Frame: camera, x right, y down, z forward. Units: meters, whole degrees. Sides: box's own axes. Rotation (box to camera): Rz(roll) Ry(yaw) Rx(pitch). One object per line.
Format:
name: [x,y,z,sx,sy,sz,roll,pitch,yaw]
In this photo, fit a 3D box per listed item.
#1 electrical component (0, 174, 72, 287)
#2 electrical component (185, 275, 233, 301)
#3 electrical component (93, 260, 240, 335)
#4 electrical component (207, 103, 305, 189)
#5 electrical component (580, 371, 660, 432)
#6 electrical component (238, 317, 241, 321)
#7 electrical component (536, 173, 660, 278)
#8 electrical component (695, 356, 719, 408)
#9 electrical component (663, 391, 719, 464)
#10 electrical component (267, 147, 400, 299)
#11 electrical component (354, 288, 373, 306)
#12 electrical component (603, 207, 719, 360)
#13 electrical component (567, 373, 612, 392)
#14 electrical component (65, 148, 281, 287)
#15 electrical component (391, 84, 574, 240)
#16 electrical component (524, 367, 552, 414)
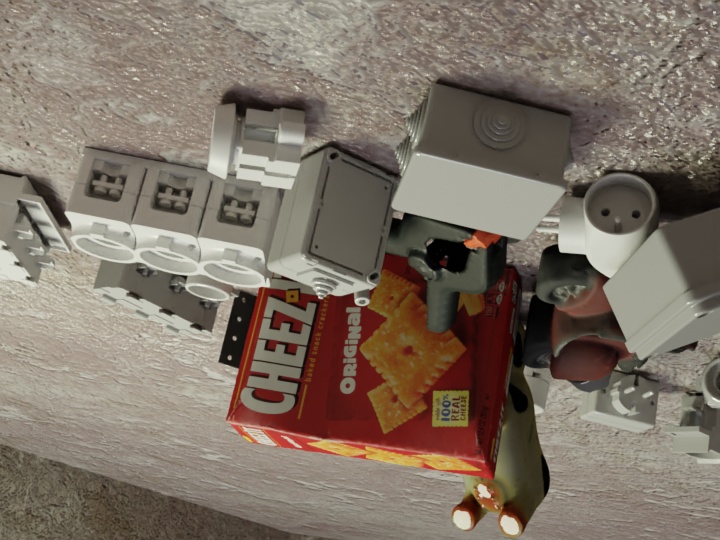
electrical component: [-0.305,-0.033,0.931,0.079,0.063,0.121,12,161,1]
electrical component: [-0.128,-0.001,0.941,0.040,0.046,0.040,11,161,4]
electrical component: [-0.183,0.014,0.991,0.079,0.063,0.121,-3,155,38]
electrical component: [-0.067,-0.079,0.685,0.055,0.048,0.066,7,162,-9]
electrical component: [0.264,0.126,1.063,0.066,0.047,0.076,14,161,-6]
electrical component: [-0.097,0.050,1.089,0.061,0.035,0.035,-2,156,32]
electrical component: [0.152,-0.028,0.698,0.079,0.043,0.077,5,160,19]
electrical component: [0.333,0.102,0.961,0.066,0.048,0.055,1,166,29]
electrical component: [0.348,0.158,1.081,0.081,0.063,0.042,26,158,-34]
electrical component: [-0.021,-0.025,0.732,0.062,0.096,0.061,22,160,-28]
electrical component: [0.000,0.000,0.839,0.035,0.061,0.035,-3,143,-2]
electrical component: [0.219,0.002,0.655,0.109,0.056,0.108,-18,163,-11]
electrical component: [0.204,0.085,0.992,0.043,0.043,0.062,-3,155,38]
electrical component: [-0.140,-0.035,0.829,0.150,0.061,0.089,11,161,3]
electrical component: [0.072,-0.063,0.639,0.100,0.048,0.099,13,161,-3]
electrical component: [0.167,0.118,1.101,0.055,0.047,0.055,11,161,4]
